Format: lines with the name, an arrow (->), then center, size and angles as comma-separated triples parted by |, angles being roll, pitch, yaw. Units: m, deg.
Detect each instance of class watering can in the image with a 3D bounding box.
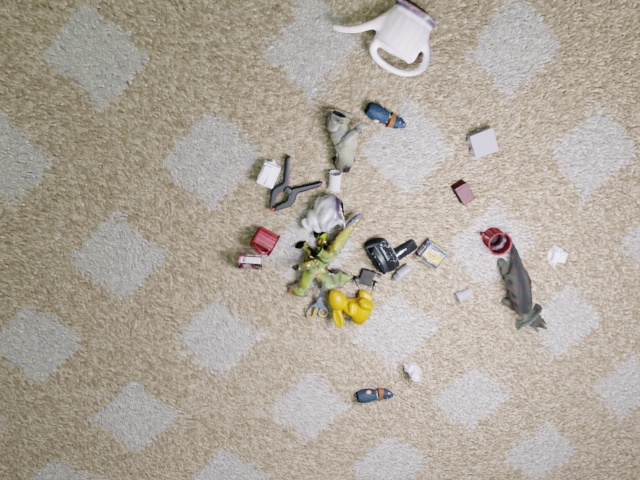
watering can -> 0.231, -0.689, 1.693 | 0.346, 0.105, 0.222 | 28, 103, -14

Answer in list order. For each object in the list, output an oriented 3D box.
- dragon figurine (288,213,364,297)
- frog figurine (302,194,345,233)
dragon figurine -> 0.039, 0.085, 1.951 | 0.409, 0.125, 0.238 | -31, 126, 7
frog figurine -> 0.006, -0.094, 1.867 | 0.159, 0.121, 0.139 | -11, 77, 8
